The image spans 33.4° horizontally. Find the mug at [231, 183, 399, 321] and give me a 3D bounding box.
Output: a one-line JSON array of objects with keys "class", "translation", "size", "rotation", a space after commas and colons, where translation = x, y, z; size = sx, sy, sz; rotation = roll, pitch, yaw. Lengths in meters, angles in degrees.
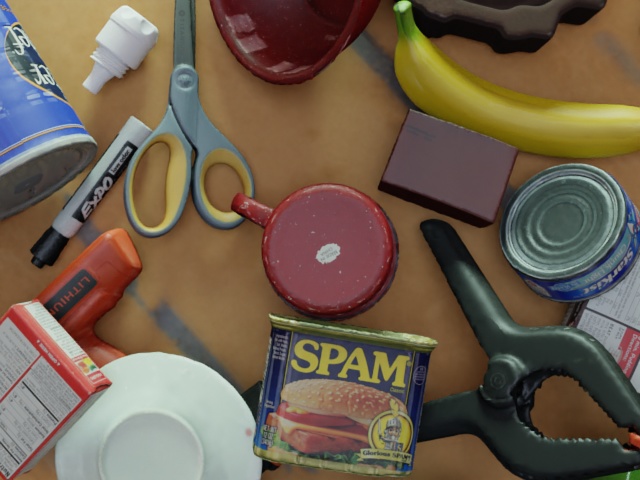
[{"class": "mug", "translation": [-0.005, 0.001, 0.685], "size": [0.117, 0.081, 0.093], "rotation": [31, 89, 3]}]

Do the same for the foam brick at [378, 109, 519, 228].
[{"class": "foam brick", "translation": [0.083, -0.046, 0.700], "size": [0.078, 0.051, 0.053], "rotation": [21, 87, 3]}]

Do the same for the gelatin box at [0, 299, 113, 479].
[{"class": "gelatin box", "translation": [-0.183, 0.093, 0.656], "size": [0.073, 0.030, 0.089], "rotation": [46, 108, 9]}]

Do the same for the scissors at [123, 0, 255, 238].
[{"class": "scissors", "translation": [-0.075, -0.094, 0.721], "size": [0.096, 0.016, 0.202], "rotation": [17, 83, -12]}]

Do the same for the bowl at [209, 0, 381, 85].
[{"class": "bowl", "translation": [-0.006, -0.182, 0.685], "size": [0.055, 0.162, 0.162], "rotation": [-11, 85, -41]}]

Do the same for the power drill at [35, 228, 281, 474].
[{"class": "power drill", "translation": [-0.096, 0.084, 0.697], "size": [0.184, 0.057, 0.187], "rotation": [-42, 86, 0]}]

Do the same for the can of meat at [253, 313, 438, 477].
[{"class": "can of meat", "translation": [0.013, 0.093, 0.644], "size": [0.102, 0.057, 0.084], "rotation": [9, 89, -4]}]

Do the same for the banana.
[{"class": "banana", "translation": [0.127, -0.088, 0.695], "size": [0.197, 0.070, 0.037], "rotation": [21, 58, -6]}]

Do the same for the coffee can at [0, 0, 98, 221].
[{"class": "coffee can", "translation": [-0.224, -0.093, 0.691], "size": [0.103, 0.103, 0.140], "rotation": [-32, 86, 0]}]

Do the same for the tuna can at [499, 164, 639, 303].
[{"class": "tuna can", "translation": [0.159, -0.005, 0.679], "size": [0.086, 0.033, 0.086], "rotation": [-18, 54, 27]}]

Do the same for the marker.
[{"class": "marker", "translation": [-0.157, -0.031, 0.726], "size": [0.020, 0.020, 0.121], "rotation": [37, 89, 4]}]

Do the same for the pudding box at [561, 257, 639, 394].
[{"class": "pudding box", "translation": [0.219, 0.060, 0.694], "size": [0.113, 0.039, 0.090], "rotation": [25, 86, 2]}]

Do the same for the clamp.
[{"class": "clamp", "translation": [0.108, 0.097, 0.657], "size": [0.210, 0.036, 0.164], "rotation": [30, 93, 36]}]
